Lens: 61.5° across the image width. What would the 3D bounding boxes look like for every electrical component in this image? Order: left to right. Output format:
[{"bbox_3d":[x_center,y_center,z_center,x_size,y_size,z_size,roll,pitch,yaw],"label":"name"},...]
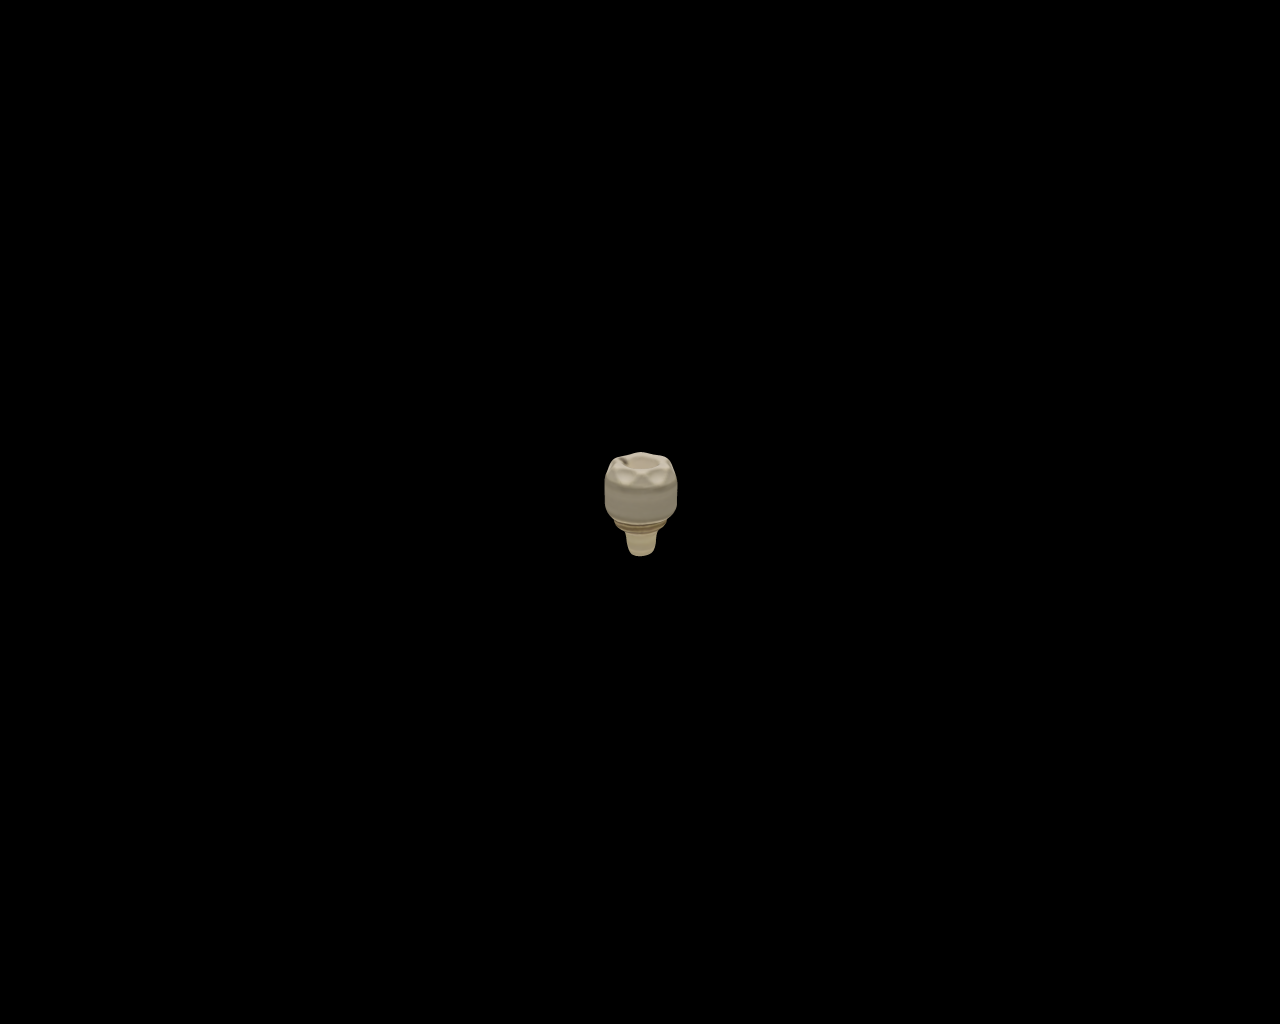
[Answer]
[{"bbox_3d":[0.001,-0.003,0.650,0.043,0.062,0.043,0,22,0],"label":"electrical component"}]
